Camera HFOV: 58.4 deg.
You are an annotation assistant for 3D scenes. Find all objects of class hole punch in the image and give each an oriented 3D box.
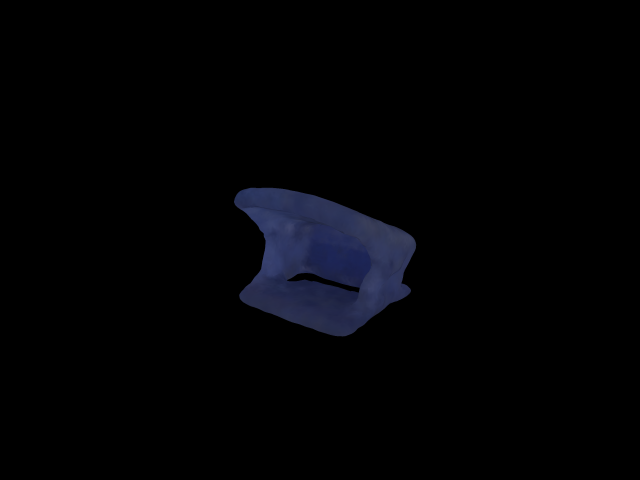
[{"bbox_3d":[0.004,0.001,0.400,0.108,0.091,0.101,14,24,34],"label":"hole punch"}]
